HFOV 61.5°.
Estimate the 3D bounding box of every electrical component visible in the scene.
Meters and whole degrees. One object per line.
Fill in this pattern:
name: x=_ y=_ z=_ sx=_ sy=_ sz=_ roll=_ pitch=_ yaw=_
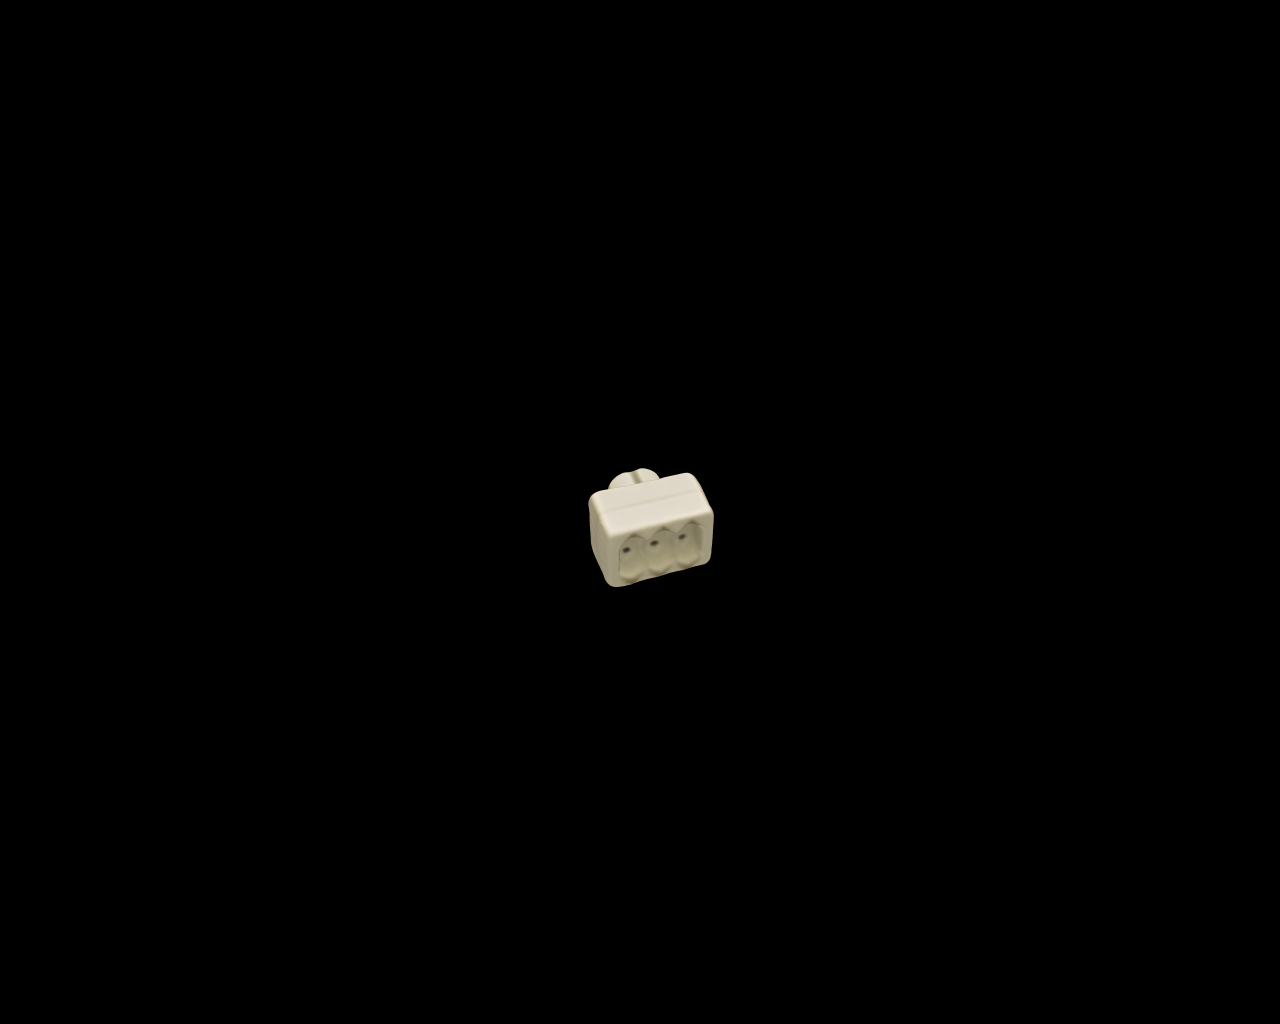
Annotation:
electrical component: x=0.001 y=-0.003 z=0.650 sx=0.066 sy=0.047 sz=0.077 roll=-13 pitch=47 yaw=-12
